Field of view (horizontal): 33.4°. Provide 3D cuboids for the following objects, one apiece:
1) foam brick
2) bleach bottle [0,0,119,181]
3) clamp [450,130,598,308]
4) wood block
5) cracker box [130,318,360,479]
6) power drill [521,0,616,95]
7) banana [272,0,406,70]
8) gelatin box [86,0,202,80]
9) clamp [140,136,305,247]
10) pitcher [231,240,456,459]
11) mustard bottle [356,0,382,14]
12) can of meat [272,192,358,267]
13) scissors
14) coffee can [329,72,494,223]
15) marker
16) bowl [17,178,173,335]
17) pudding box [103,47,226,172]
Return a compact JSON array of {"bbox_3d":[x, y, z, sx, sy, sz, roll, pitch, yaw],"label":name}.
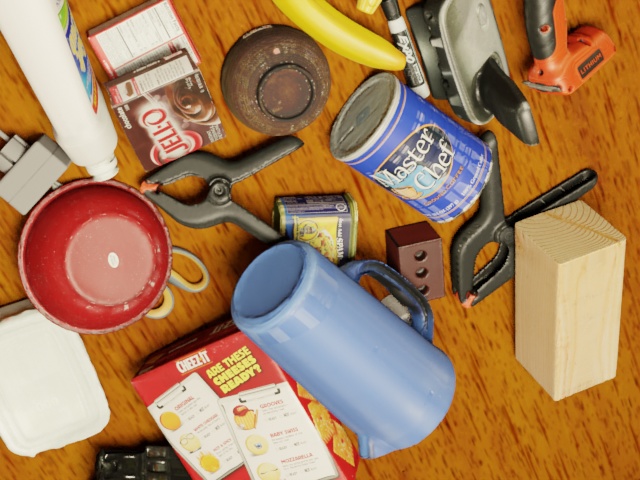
[{"bbox_3d":[0.107,0.027,1.202,0.053,0.051,0.078,-13,117,-10],"label":"foam brick"},{"bbox_3d":[-0.246,-0.169,0.993,0.068,0.102,0.251,-17,125,2],"label":"bleach bottle"},{"bbox_3d":[0.201,-0.020,1.213,0.164,0.036,0.210,24,107,-28],"label":"clamp"},{"bbox_3d":[0.285,0.071,1.230,0.090,0.091,0.206,-19,128,-15],"label":"wood block"},{"bbox_3d":[-0.078,0.196,1.167,0.164,0.072,0.213,-25,105,19],"label":"cracker box"},{"bbox_3d":[0.249,-0.258,1.089,0.184,0.057,0.187,-40,126,-23],"label":"power drill"},{"bbox_3d":[0.003,-0.225,1.048,0.197,0.070,0.037,39,67,-33],"label":"banana"},{"bbox_3d":[-0.170,-0.187,1.034,0.089,0.030,0.073,-28,118,-2],"label":"gelatin box"},{"bbox_3d":[-0.095,-0.059,1.095,0.171,0.039,0.120,12,82,-2],"label":"clamp"},{"bbox_3d":[0.027,0.098,1.100,0.145,0.149,0.242,-36,126,14],"label":"pitcher"},{"bbox_3d":[0.080,-0.311,1.031,0.096,0.058,0.192,15,110,-23],"label":"mustard bottle"},{"bbox_3d":[-0.008,0.002,1.154,0.083,0.057,0.102,-3,114,-12],"label":"can of meat"},{"bbox_3d":[-0.213,0.018,1.126,0.201,0.016,0.096,26,105,-25],"label":"scissors"},{"bbox_3d":[0.095,-0.095,1.112,0.140,0.103,0.103,31,103,-26],"label":"coffee can"},{"bbox_3d":[0.087,-0.202,1.107,0.020,0.020,0.121,-25,119,-3],"label":"marker"},{"bbox_3d":[-0.216,0.018,1.069,0.161,0.055,0.162,-2,94,-26],"label":"bowl"},{"bbox_3d":[-0.150,-0.125,1.039,0.090,0.039,0.113,-25,147,-4],"label":"pudding box"}]
